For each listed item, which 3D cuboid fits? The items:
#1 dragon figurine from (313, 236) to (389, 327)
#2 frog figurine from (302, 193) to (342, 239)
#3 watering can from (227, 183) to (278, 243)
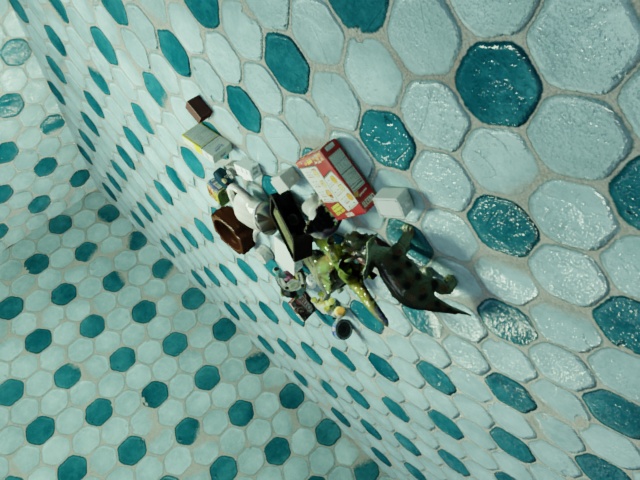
[{"bbox_3d":[0.071,0.111,1.674,0.123,0.413,0.239,-18,-11,-29],"label":"dragon figurine"},{"bbox_3d":[0.005,-0.080,1.597,0.122,0.136,0.161,6,15,-6],"label":"frog figurine"},{"bbox_3d":[-0.245,-0.081,1.998,0.226,0.105,0.340,25,-28,38],"label":"watering can"}]
